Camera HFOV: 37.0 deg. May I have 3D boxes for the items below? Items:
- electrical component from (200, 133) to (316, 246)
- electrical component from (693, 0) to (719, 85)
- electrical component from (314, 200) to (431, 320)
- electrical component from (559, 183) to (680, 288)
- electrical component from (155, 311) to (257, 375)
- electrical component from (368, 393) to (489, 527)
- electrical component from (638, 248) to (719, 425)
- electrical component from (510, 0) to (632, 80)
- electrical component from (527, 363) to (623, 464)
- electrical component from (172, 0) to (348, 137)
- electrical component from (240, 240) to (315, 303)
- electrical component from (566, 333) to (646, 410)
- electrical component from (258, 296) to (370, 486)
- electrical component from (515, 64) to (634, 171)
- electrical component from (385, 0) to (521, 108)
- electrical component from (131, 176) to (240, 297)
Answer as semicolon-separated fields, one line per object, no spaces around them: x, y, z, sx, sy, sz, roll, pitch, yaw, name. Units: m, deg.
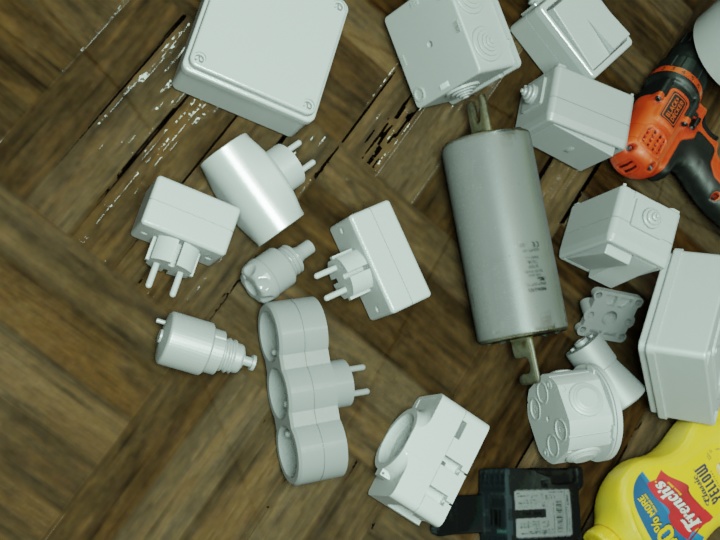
-0.070;-0.071;0.834;0.079;0.044;0.077;-38;95;-24;electrical component
0.354;-0.210;0.976;0.099;0.064;0.099;13;63;-27;electrical component
0.000;0.000;0.848;0.076;0.047;0.083;-24;89;-24;electrical component
0.223;-0.027;0.917;0.062;0.096;0.061;24;72;-16;electrical component
-0.115;0.058;0.794;0.078;0.040;0.040;18;74;-19;electrical component
0.050;0.146;0.839;0.056;0.050;0.089;35;69;-13;electrical component
0.280;0.057;0.909;0.108;0.056;0.108;-64;147;-31;electrical component
0.186;-0.215;0.957;0.062;0.061;0.096;-42;97;-23;electrical component
0.176;0.119;0.880;0.051;0.080;0.080;-6;82;-17;electrical component
-0.078;-0.177;0.845;0.109;0.056;0.108;21;73;-17;electrical component
-0.061;-0.003;0.831;0.061;0.035;0.035;-36;95;-27;electrical component
0.207;0.087;0.920;0.044;0.044;0.065;-35;90;-24;electrical component
-0.028;0.088;0.817;0.074;0.052;0.138;-7;83;-23;electrical component
0.180;-0.132;0.938;0.096;0.062;0.061;18;74;-18;electrical component
0.074;-0.189;0.887;0.048;0.100;0.099;-19;88;-37;electrical component
-0.136;-0.019;0.796;0.066;0.047;0.076;22;72;-17;electrical component
